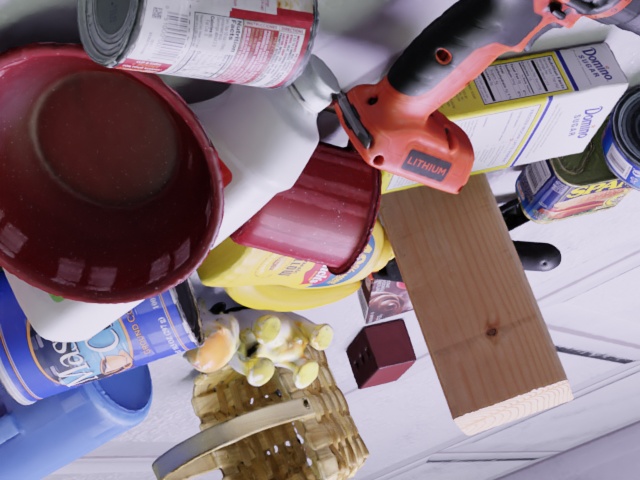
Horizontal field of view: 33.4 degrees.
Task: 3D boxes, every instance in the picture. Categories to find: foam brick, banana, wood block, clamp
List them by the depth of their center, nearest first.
[{"bbox_3d":[0.118,0.038,0.845,0.091,0.206,0.090,-21,158,9],"label":"wood block"},{"bbox_3d":[0.127,0.001,0.956,0.171,0.039,0.120,-5,-159,12],"label":"clamp"},{"bbox_3d":[-0.033,0.039,0.958,0.070,0.037,0.197,-27,156,22],"label":"banana"},{"bbox_3d":[0.071,0.134,1.243,0.051,0.053,0.078,-9,156,-21],"label":"foam brick"}]

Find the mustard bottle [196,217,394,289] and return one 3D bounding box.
[{"bbox_3d":[-0.005,0.001,0.861,0.191,0.058,0.096,5,136,-46],"label":"mustard bottle"}]

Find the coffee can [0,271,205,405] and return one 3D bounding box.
[{"bbox_3d":[-0.169,0.053,0.799,0.140,0.103,0.103,-18,158,0],"label":"coffee can"}]

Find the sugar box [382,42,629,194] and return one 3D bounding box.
[{"bbox_3d":[0.122,-0.088,0.768,0.176,0.048,0.093,-14,156,-18],"label":"sugar box"}]

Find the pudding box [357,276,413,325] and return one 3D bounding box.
[{"bbox_3d":[0.085,0.036,1.038,0.090,0.039,0.113,-15,158,-9],"label":"pudding box"}]

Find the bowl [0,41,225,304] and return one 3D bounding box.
[{"bbox_3d":[-0.128,-0.044,0.602,0.162,0.055,0.162,4,121,6],"label":"bowl"}]

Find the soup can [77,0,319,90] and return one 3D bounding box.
[{"bbox_3d":[-0.061,-0.114,0.534,0.102,0.068,0.069,1,151,-38],"label":"soup can"}]

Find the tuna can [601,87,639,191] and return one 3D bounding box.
[{"bbox_3d":[0.269,-0.081,0.844,0.086,0.086,0.034,-16,156,-6],"label":"tuna can"}]

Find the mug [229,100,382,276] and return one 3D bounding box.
[{"bbox_3d":[-0.010,-0.040,0.725,0.081,0.093,0.117,14,107,-20],"label":"mug"}]

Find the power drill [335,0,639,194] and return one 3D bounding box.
[{"bbox_3d":[0.113,-0.113,0.638,0.184,0.057,0.188,15,126,-42],"label":"power drill"}]

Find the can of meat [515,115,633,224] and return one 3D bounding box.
[{"bbox_3d":[0.224,-0.059,0.901,0.102,0.057,0.084,-11,160,-15],"label":"can of meat"}]

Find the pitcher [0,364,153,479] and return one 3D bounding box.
[{"bbox_3d":[-0.272,0.157,0.915,0.243,0.149,0.144,-27,137,18],"label":"pitcher"}]

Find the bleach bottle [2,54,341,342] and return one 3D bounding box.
[{"bbox_3d":[-0.095,-0.037,0.675,0.251,0.102,0.068,-36,162,22],"label":"bleach bottle"}]
